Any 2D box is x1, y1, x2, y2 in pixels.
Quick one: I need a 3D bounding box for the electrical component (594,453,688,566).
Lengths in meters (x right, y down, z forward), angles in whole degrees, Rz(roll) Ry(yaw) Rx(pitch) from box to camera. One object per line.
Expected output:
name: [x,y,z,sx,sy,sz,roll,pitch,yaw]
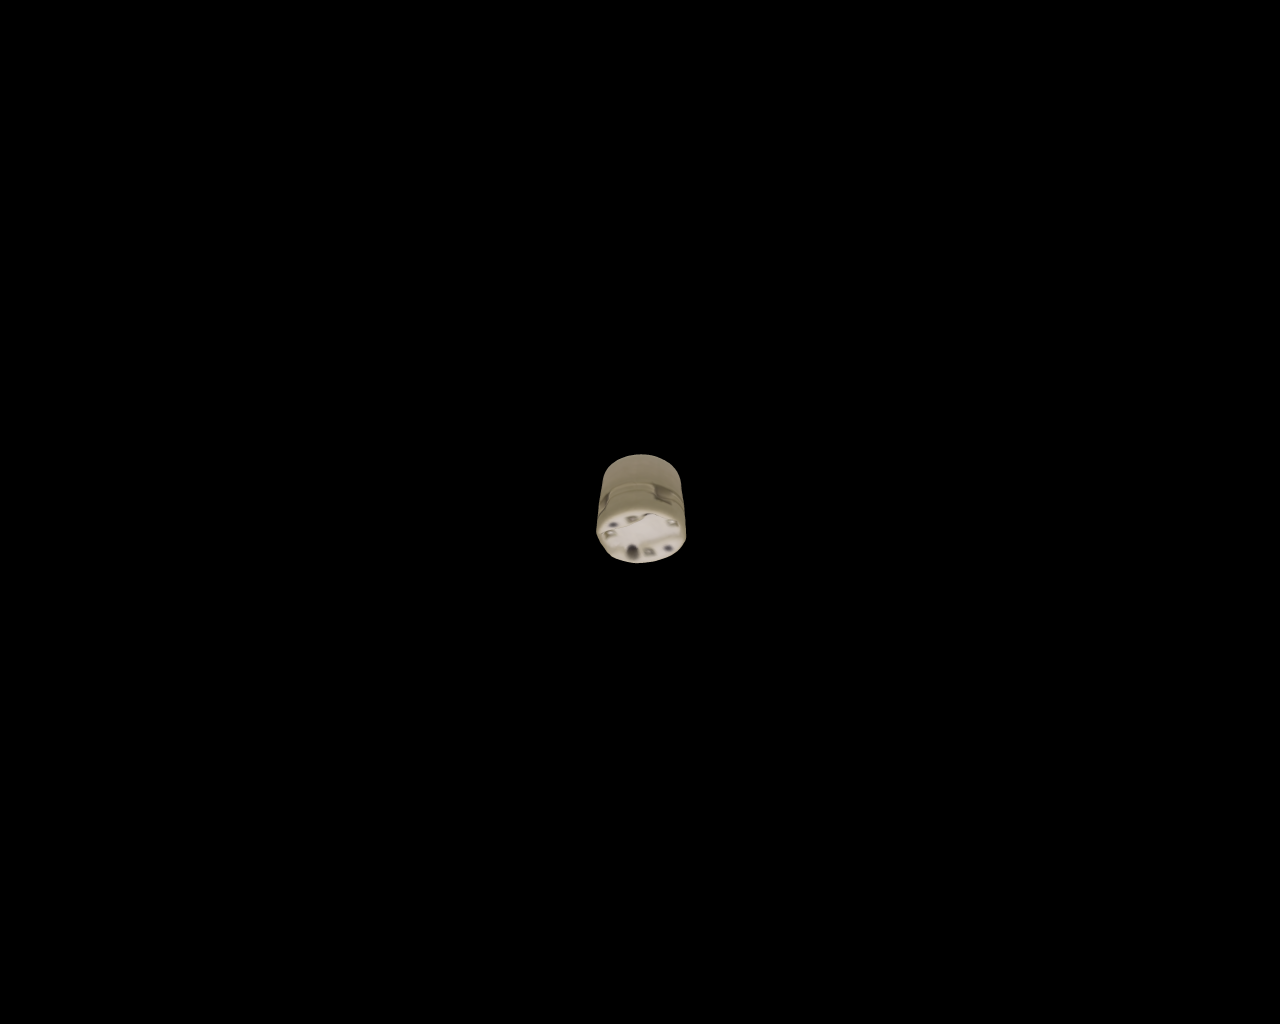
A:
electrical component: [0.001,-0.003,0.650,0.055,0.047,0.055,0,-40,0]
